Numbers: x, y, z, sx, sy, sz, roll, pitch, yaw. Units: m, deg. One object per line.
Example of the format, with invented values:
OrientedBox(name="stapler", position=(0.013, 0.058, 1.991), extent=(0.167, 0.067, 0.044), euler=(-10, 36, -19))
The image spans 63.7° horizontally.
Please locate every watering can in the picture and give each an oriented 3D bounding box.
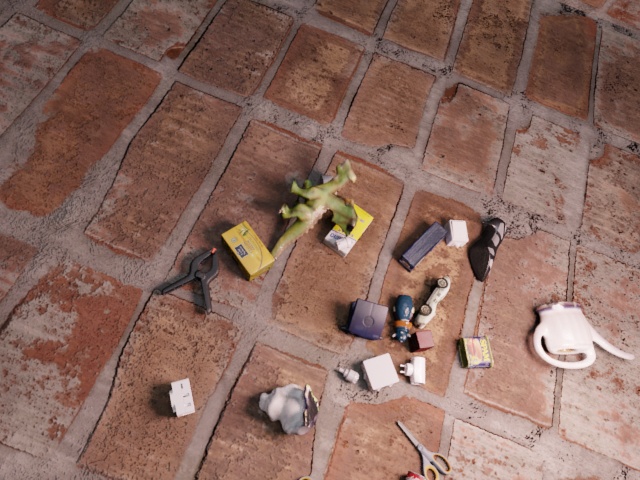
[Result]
OrientedBox(name="watering can", position=(0.862, 0.313, 1.719), extent=(0.348, 0.102, 0.229), euler=(0, 63, -10))

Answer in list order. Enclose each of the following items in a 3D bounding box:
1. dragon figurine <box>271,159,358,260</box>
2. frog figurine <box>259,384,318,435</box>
OrientedBox(name="dragon figurine", position=(0.005, -0.086, 1.717), extent=(0.243, 0.120, 0.414), euler=(16, 78, 16))
OrientedBox(name="frog figurine", position=(-0.091, 0.482, 1.466), extent=(0.159, 0.121, 0.139), euler=(-12, 72, 22))
